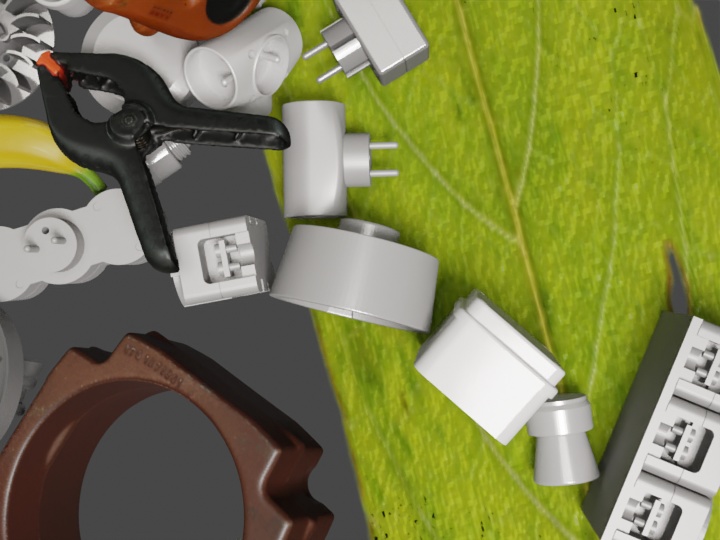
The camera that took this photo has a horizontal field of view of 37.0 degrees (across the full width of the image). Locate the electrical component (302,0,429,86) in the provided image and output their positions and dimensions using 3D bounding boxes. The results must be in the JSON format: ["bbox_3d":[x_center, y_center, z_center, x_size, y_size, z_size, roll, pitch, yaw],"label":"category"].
[{"bbox_3d":[-0.002,-0.156,0.731,0.077,0.047,0.065,-31,88,3],"label":"electrical component"}]

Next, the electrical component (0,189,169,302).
[{"bbox_3d":[-0.205,-0.016,0.731,0.138,0.074,0.052,-17,89,4],"label":"electrical component"}]

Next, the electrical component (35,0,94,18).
[{"bbox_3d":[-0.205,-0.197,0.744,0.040,0.046,0.040,0,90,4],"label":"electrical component"}]

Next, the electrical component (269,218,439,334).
[{"bbox_3d":[0.000,0.000,0.704,0.108,0.108,0.060,13,85,4],"label":"electrical component"}]

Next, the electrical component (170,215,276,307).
[{"bbox_3d":[-0.092,-0.005,0.716,0.056,0.089,0.050,-10,89,4],"label":"electrical component"}]

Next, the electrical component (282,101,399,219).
[{"bbox_3d":[-0.013,-0.075,0.733,0.079,0.044,0.077,-1,90,4],"label":"electrical component"}]

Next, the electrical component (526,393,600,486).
[{"bbox_3d":[0.136,0.113,0.724,0.045,0.045,0.055,-7,89,4],"label":"electrical component"}]

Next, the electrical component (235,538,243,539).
[{"bbox_3d":[-0.086,0.220,0.740,0.043,0.043,0.062,24,93,3],"label":"electrical component"}]

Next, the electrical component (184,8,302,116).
[{"bbox_3d":[-0.077,-0.127,0.728,0.044,0.077,0.079,22,131,22],"label":"electrical component"}]

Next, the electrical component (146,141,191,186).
[{"bbox_3d":[-0.134,-0.085,0.746,0.061,0.035,0.035,-34,88,0],"label":"electrical component"}]

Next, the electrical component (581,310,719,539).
[{"bbox_3d":[0.206,0.108,0.697,0.062,0.089,0.150,22,92,3],"label":"electrical component"}]

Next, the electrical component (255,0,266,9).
[{"bbox_3d":[-0.080,-0.212,0.737,0.045,0.045,0.055,16,91,4],"label":"electrical component"}]

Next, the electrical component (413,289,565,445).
[{"bbox_3d":[0.083,0.058,0.694,0.078,0.113,0.057,41,95,3],"label":"electrical component"}]

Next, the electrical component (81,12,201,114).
[{"bbox_3d":[-0.146,-0.141,0.738,0.080,0.051,0.080,0,90,4],"label":"electrical component"}]
